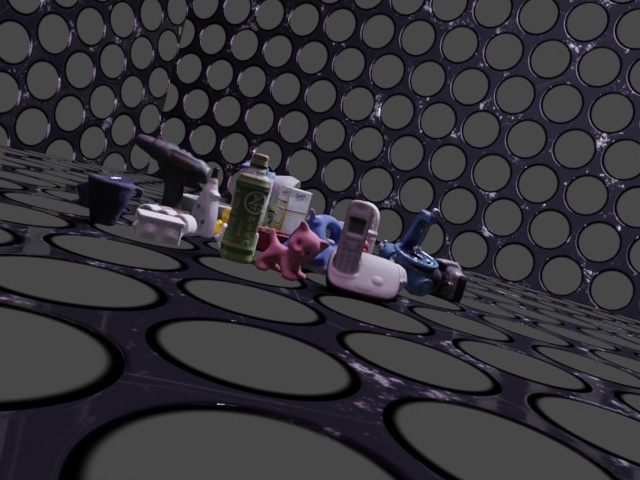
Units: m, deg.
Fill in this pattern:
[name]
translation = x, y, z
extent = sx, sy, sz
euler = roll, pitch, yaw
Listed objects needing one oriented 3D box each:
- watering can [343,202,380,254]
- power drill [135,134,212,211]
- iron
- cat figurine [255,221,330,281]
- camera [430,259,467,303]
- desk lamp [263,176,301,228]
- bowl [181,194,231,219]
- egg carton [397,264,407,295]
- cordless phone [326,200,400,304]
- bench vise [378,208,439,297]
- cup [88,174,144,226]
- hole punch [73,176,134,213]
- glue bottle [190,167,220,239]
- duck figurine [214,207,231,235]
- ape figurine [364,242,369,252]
[watering can]
translation = 0.113, -0.016, 1.656
extent = 0.100, 0.194, 0.173
euler = 16, 4, 9
[power drill]
translation = -0.429, -0.170, 1.603
extent = 0.229, 0.208, 0.075
euler = 15, 4, -1
[iron]
translation = 0.013, 0.005, 1.366
extent = 0.118, 0.141, 0.259
euler = 17, 4, 25
[cat figurine]
translation = -0.052, 0.017, 1.130
extent = 0.127, 0.118, 0.067
euler = 17, 5, 25
[camera]
translation = 0.299, 0.094, 1.521
extent = 0.137, 0.101, 0.142
euler = 13, 5, -32
[desk lamp]
translation = -0.180, -0.116, 1.778
extent = 0.203, 0.213, 0.118
euler = 16, 4, 10
[bowl]
translation = -0.343, -0.084, 1.702
extent = 0.167, 0.075, 0.167
euler = 15, 4, -1
[egg carton]
translation = 0.123, 0.077, 1.307
extent = 0.150, 0.069, 0.107
euler = 17, 4, 17
[cordless phone]
translation = 0.097, 0.023, 1.127
extent = 0.147, 0.185, 0.094
euler = 15, 4, -6
[bench vise]
translation = 0.217, 0.015, 1.447
extent = 0.206, 0.220, 0.122
euler = 19, 5, 39
[cup]
translation = -0.420, -0.076, 1.164
extent = 0.091, 0.095, 0.118
euler = 19, 5, 39
[hole punch]
translation = -0.521, -0.118, 1.380
extent = 0.100, 0.091, 0.109
euler = 17, 4, 23
[glue bottle]
translation = -0.275, -0.094, 1.407
extent = 0.077, 0.173, 0.037
euler = 19, 5, 41
[duck figurine]
translation = -0.236, -0.043, 1.466
extent = 0.078, 0.086, 0.104
euler = 12, 5, -40
[ape figurine]
translation = 0.104, 0.043, 1.540
extent = 0.077, 0.092, 0.076
euler = 19, 5, 38
